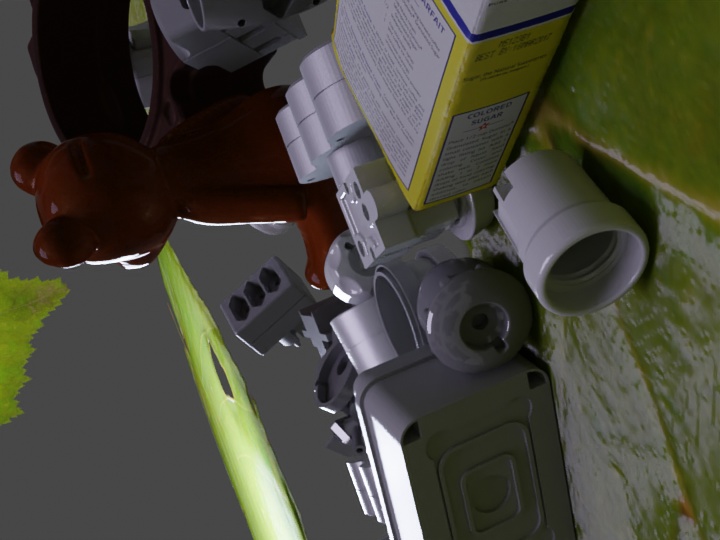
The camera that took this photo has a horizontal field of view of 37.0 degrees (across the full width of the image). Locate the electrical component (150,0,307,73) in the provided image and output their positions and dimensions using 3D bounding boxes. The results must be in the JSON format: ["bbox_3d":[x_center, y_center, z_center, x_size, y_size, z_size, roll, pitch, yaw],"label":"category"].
[{"bbox_3d":[-0.099,-0.199,0.628,0.150,0.062,0.089,68,-165,8],"label":"electrical component"}]

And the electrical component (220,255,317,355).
[{"bbox_3d":[-0.067,0.040,0.926,0.077,0.066,0.047,44,-174,-40],"label":"electrical component"}]

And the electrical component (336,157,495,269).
[{"bbox_3d":[0.025,-0.030,0.471,0.066,0.055,0.048,133,116,-75],"label":"electrical component"}]

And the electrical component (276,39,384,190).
[{"bbox_3d":[0.000,-0.062,0.531,0.138,0.052,0.073,147,103,-76],"label":"electrical component"}]

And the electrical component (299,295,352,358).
[{"bbox_3d":[-0.008,0.049,0.742,0.063,0.042,0.081,67,167,-4],"label":"electrical component"}]

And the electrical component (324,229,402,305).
[{"bbox_3d":[0.000,0.000,0.638,0.062,0.043,0.043,122,127,-75],"label":"electrical component"}]

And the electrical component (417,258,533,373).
[{"bbox_3d":[0.046,0.015,0.482,0.062,0.048,0.048,-126,20,-68],"label":"electrical component"}]

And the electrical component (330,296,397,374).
[{"bbox_3d":[0.018,0.039,0.602,0.047,0.055,0.055,65,166,7],"label":"electrical component"}]

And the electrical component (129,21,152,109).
[{"bbox_3d":[-0.169,-0.183,0.924,0.061,0.096,0.061,-127,25,-51],"label":"electrical component"}]

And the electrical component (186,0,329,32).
[{"bbox_3d":[-0.052,-0.166,0.534,0.043,0.077,0.079,-126,21,-50],"label":"electrical component"}]

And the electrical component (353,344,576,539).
[{"bbox_3d":[0.049,0.092,0.506,0.057,0.078,0.113,39,146,60],"label":"electrical component"}]

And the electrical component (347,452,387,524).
[{"bbox_3d":[0.024,0.119,0.690,0.138,0.052,0.073,152,98,-76],"label":"electrical component"}]

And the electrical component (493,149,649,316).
[{"bbox_3d":[0.069,-0.014,0.363,0.046,0.040,0.040,-115,13,-45],"label":"electrical component"}]

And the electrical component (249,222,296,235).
[{"bbox_3d":[-0.066,-0.047,0.833,0.078,0.040,0.040,-153,45,-70],"label":"electrical component"}]

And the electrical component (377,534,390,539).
[{"bbox_3d":[0.041,0.177,0.679,0.044,0.065,0.044,160,90,-78],"label":"electrical component"}]
